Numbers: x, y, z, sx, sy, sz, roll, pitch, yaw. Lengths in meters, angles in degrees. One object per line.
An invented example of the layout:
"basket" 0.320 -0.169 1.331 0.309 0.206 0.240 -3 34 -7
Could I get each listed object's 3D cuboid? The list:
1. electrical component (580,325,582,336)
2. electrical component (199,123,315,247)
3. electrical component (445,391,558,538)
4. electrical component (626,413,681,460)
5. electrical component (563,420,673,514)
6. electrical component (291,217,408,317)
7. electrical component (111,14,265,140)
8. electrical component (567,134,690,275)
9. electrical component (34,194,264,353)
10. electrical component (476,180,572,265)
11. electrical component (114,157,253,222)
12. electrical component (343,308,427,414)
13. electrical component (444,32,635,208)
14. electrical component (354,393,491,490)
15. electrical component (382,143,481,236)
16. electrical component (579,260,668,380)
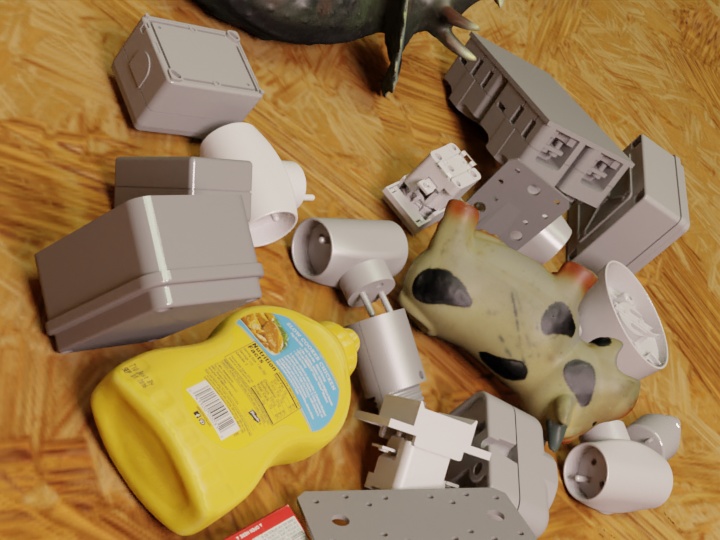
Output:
"electrical component" 0.167 0.054 0.890 0.035 0.035 0.061 20 46 -31
"electrical component" -0.065 -0.059 0.759 0.079 0.044 0.077 -2 57 -45
"electrical component" 0.092 0.137 0.720 0.059 0.054 0.095 29 40 -22
"electrical component" 0.242 0.137 0.880 0.078 0.040 0.040 -17 68 -51
"electrical component" 0.191 0.141 0.822 0.077 0.044 0.079 14 47 -36
"electrical component" 0.000 0.000 0.767 0.077 0.044 0.079 0 56 -45
"electrical component" -0.119 -0.131 0.761 0.096 0.061 0.061 1 56 -44
"electrical component" 0.250 -0.053 1.010 0.056 0.108 0.108 32 38 -14
"electrical component" -0.116 0.003 0.588 0.078 0.113 0.057 -5 78 -47
"electrical component" 0.151 -0.054 0.966 0.077 0.044 0.079 42 36 -6
"electrical component" -0.112 -0.032 0.671 0.047 0.083 0.075 -1 95 -45
"electrical component" 0.021 0.070 0.719 0.043 0.043 0.081 -12 83 -49
"electrical component" 0.160 -0.139 1.007 0.105 0.060 0.186 20 26 -31
"electrical component" 0.036 0.116 0.675 0.081 0.042 0.063 23 78 -28
"electrical component" 0.060 -0.067 0.875 0.042 0.064 0.081 51 36 6
"electrical component" 0.225 0.048 0.926 0.099 0.064 0.099 26 41 -25
